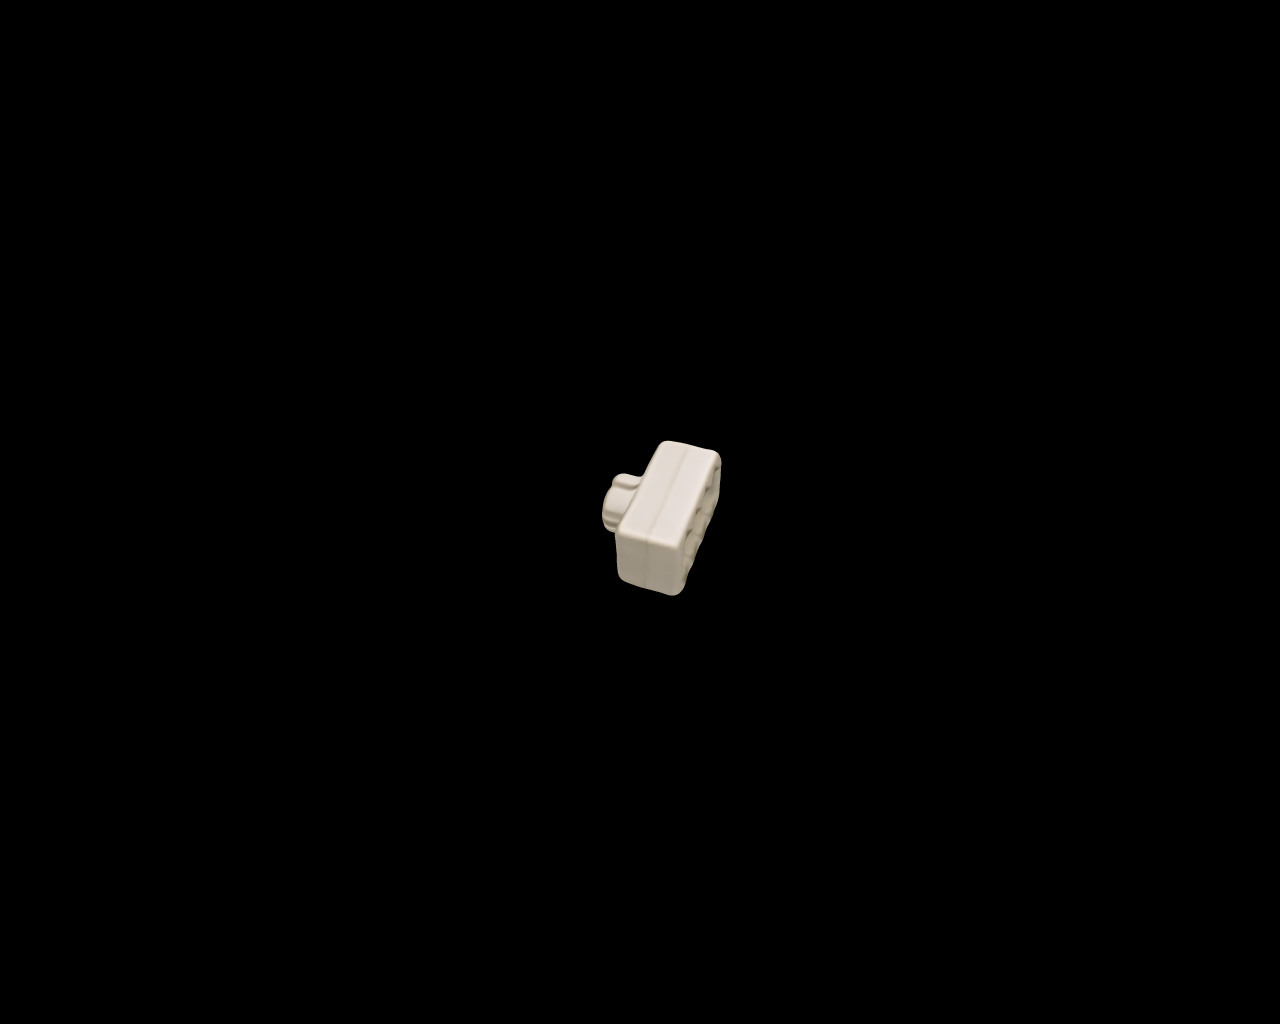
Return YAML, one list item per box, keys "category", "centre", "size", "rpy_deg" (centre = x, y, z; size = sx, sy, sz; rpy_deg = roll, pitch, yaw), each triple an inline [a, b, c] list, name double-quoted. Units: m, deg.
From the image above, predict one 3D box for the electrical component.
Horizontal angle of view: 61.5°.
- category: "electrical component"
  centre: [0.001, -0.003, 0.650]
  size: [0.076, 0.083, 0.047]
  rpy_deg: [16, -39, 13]
